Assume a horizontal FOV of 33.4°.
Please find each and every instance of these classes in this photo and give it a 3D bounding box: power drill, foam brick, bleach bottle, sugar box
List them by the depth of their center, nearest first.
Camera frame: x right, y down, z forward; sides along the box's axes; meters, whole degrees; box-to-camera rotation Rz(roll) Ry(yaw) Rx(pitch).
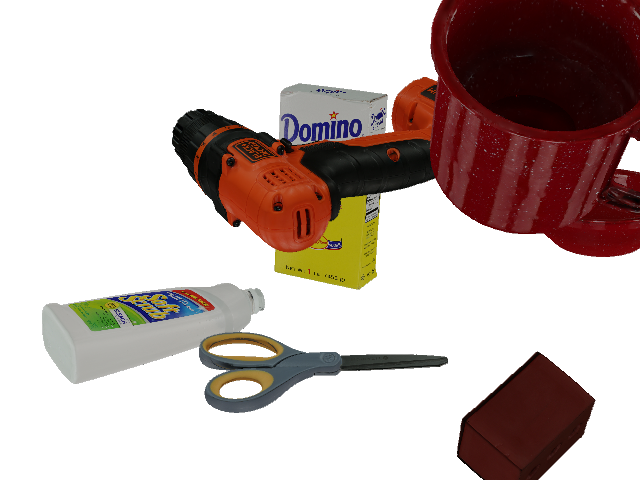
[{"bbox_3d":[0.136,0.125,0.709,0.078,0.053,0.051,-37,58,-24],"label":"foam brick"},{"bbox_3d":[0.008,-0.060,0.716,0.187,0.057,0.185,-17,32,-22],"label":"power drill"},{"bbox_3d":[0.008,-0.050,0.979,0.093,0.176,0.048,10,22,25],"label":"sugar box"},{"bbox_3d":[-0.183,0.091,1.227,0.250,0.068,0.103,-13,33,-31],"label":"bleach bottle"}]

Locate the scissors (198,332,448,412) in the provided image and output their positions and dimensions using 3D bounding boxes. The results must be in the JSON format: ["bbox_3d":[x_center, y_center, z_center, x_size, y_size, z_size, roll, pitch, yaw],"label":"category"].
[{"bbox_3d":[-0.005,0.109,0.848,0.202,0.016,0.096,7,35,11],"label":"scissors"}]

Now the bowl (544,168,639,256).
[{"bbox_3d":[0.289,-0.026,1.107,0.162,0.055,0.162,-2,23,1],"label":"bowl"}]

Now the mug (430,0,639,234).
[{"bbox_3d":[0.099,-0.050,0.441,0.117,0.093,0.081,32,-25,17],"label":"mug"}]
